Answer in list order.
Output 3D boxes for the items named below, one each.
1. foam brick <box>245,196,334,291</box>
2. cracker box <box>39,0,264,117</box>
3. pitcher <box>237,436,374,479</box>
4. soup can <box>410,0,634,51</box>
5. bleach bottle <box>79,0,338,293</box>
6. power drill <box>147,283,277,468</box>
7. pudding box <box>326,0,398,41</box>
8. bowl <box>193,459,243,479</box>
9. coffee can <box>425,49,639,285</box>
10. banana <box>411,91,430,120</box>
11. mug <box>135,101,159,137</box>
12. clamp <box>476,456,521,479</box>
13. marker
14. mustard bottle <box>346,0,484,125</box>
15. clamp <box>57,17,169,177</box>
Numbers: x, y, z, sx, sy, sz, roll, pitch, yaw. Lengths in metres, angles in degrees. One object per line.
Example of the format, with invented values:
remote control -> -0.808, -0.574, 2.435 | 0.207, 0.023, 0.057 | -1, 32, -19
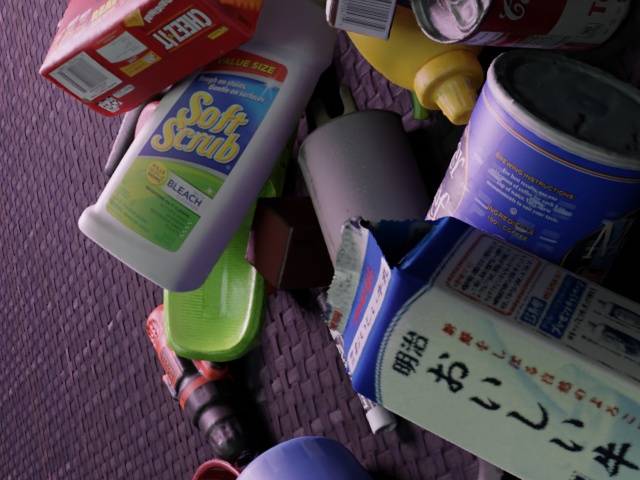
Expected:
foam brick -> -0.005, 0.001, 0.775 | 0.051, 0.078, 0.053 | 41, 125, 49
cracker box -> -0.095, -0.206, 0.748 | 0.164, 0.072, 0.213 | -20, 46, 43
pitcher -> 0.031, 0.253, 0.714 | 0.243, 0.144, 0.149 | 49, 120, 48
soup can -> 0.107, -0.136, 0.563 | 0.069, 0.102, 0.068 | 9, 100, 57
bleach bottle -> -0.068, -0.091, 0.749 | 0.103, 0.068, 0.251 | 34, 103, 13
power drill -> -0.086, 0.079, 0.926 | 0.185, 0.057, 0.188 | 53, 134, 36
pudding box -> 0.033, -0.176, 0.562 | 0.113, 0.039, 0.090 | 106, 175, -62
bowl -> -0.055, 0.262, 0.898 | 0.162, 0.055, 0.162 | 9, 101, 57
coffee can -> 0.112, -0.015, 0.567 | 0.103, 0.102, 0.140 | 54, 136, 40
banana -> 0.027, -0.165, 0.745 | 0.198, 0.037, 0.070 | 55, 134, 39
mug -> -0.103, -0.071, 0.915 | 0.117, 0.081, 0.093 | 59, 138, 35
clamp -> 0.114, 0.130, 0.626 | 0.120, 0.039, 0.171 | -18, 74, 33
marker -> 0.025, 0.087, 0.789 | 0.020, 0.020, 0.121 | -56, 49, 44
mustard bottle -> 0.052, -0.150, 0.653 | 0.058, 0.096, 0.192 | -50, 52, 45
clamp -> -0.154, -0.172, 0.962 | 0.210, 0.036, 0.164 | -31, 80, 34
